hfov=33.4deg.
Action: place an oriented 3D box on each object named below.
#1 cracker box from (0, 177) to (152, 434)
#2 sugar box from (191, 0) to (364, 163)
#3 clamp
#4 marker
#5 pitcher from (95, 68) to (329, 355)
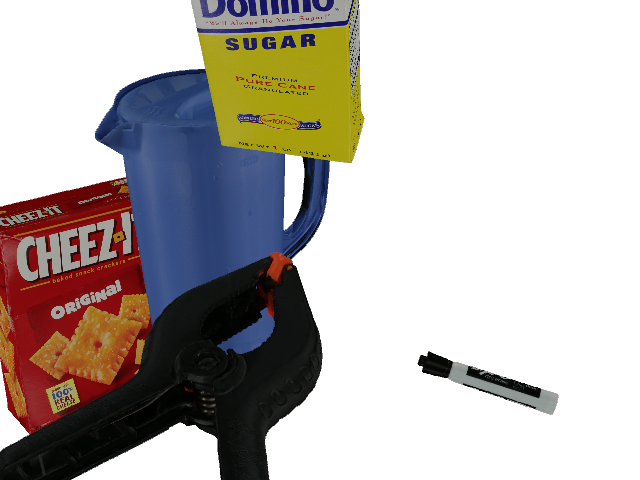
[{"bbox_3d":[-0.233,0.062,1.044,0.163,0.214,0.072,-17,28,-32],"label":"cracker box"},{"bbox_3d":[-0.023,-0.117,0.640,0.093,0.048,0.176,8,-28,9],"label":"sugar box"},{"bbox_3d":[-0.041,0.070,0.448,0.120,0.039,0.171,25,48,19],"label":"clamp"},{"bbox_3d":[0.142,0.121,0.911,0.121,0.020,0.020,18,2,6],"label":"marker"},{"bbox_3d":[-0.079,-0.012,0.871,0.149,0.243,0.144,7,29,17],"label":"pitcher"}]
